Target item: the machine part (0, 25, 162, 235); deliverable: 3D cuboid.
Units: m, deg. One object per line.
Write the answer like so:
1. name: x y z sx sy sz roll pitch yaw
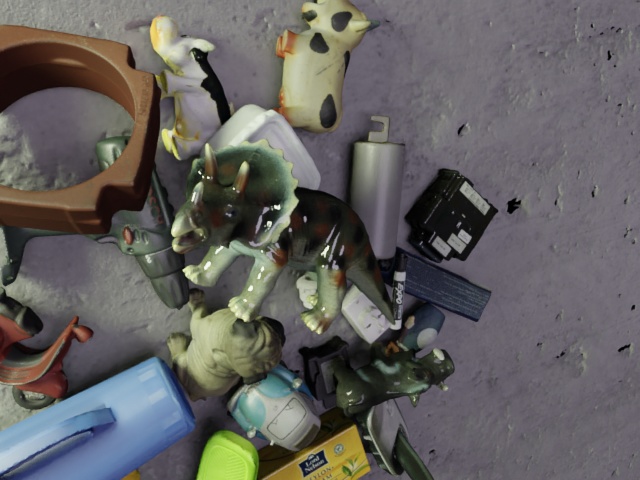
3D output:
1. machine part: -0.278 -0.113 0.565 0.201 0.087 0.201 6 69 -10

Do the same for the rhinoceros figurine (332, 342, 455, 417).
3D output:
1. rhinoceros figurine: 0.108 0.202 0.801 0.190 0.112 0.073 -11 101 -21

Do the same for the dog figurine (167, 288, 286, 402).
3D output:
1. dog figurine: -0.121 0.160 0.690 0.121 0.191 0.172 1 102 -25

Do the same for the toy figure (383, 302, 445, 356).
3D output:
1. toy figure: 0.143 0.172 0.888 0.064 0.058 0.154 41 85 -6

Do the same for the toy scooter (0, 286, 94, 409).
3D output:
1. toy scooter: -0.349 0.114 0.626 0.135 0.075 0.183 -33 118 13

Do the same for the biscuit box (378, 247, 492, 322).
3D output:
1. biscuit box: 0.186 0.071 0.883 0.202 0.059 0.062 24 92 -27

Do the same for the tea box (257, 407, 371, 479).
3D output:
1. tea box: -0.015 0.353 0.848 0.170 0.068 0.098 -25 111 -17

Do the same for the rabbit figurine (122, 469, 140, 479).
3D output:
1. rabbit figurine: -0.271 0.380 0.729 0.162 0.122 0.173 -19 94 -10

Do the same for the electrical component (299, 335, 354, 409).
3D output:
1. electrical component: 0.015 0.218 0.844 0.075 0.048 0.119 -14 105 -21

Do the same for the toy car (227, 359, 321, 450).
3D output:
1. toy car: -0.052 0.252 0.771 0.109 0.103 0.161 -44 138 -11

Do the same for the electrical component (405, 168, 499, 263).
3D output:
1. electrical component: 0.208 -0.031 0.873 0.114 0.058 0.134 40 84 -24

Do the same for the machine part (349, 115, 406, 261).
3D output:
1. machine part: 0.083 -0.060 0.799 0.079 0.079 0.243 0 100 -25

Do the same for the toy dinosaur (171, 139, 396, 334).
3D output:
1. toy dinosaur: -0.017 0.002 0.650 0.404 0.131 0.192 13 110 -42

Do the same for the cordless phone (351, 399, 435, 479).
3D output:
1. cordless phone: 0.122 0.321 0.839 0.089 0.184 0.146 -30 112 -11

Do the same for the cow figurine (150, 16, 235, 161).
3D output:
1. cow figurine: -0.155 -0.189 0.667 0.098 0.068 0.167 -15 111 -28

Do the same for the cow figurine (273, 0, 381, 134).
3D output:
1. cow figurine: 0.006 -0.241 0.722 0.127 0.085 0.194 4 97 -19

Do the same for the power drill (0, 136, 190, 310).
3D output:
1. power drill: -0.273 -0.002 0.648 0.207 0.086 0.231 -11 104 -18
